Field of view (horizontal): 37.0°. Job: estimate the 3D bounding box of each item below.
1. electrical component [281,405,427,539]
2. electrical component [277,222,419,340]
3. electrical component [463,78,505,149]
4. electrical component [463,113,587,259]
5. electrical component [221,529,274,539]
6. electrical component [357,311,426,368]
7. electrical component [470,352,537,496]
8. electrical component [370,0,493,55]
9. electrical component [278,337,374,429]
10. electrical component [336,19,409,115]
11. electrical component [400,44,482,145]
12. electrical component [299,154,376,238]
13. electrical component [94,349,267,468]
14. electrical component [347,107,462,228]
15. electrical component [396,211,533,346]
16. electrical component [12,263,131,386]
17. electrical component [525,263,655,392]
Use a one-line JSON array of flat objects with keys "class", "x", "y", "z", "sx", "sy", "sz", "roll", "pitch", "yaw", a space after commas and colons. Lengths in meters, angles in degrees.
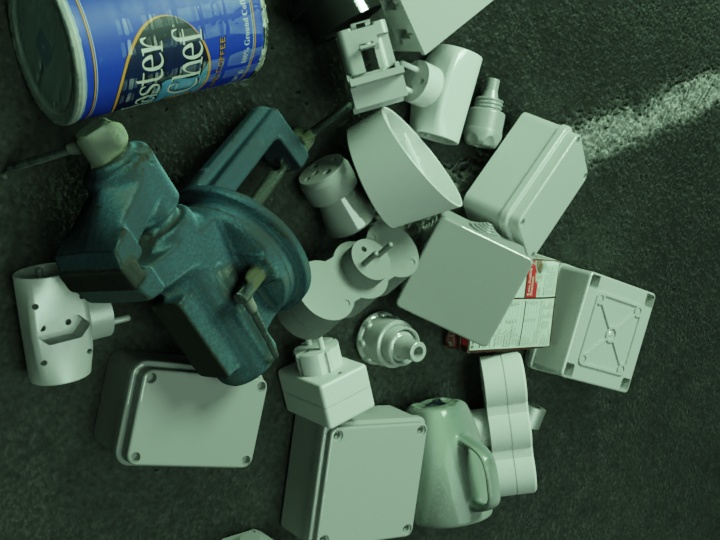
[{"class": "electrical component", "x": -0.005, "y": 0.175, "z": 0.926, "sx": 0.109, "sy": 0.056, "sz": 0.108, "roll": 3, "pitch": 98, "yaw": -37}, {"class": "electrical component", "x": 0.000, "y": 0.000, "z": 0.859, "sx": 0.138, "sy": 0.074, "sz": 0.052, "roll": -31, "pitch": 83, "yaw": -44}, {"class": "electrical component", "x": 0.114, "y": -0.141, "z": 0.962, "sx": 0.035, "sy": 0.035, "sz": 0.061, "roll": 12, "pitch": 89, "yaw": -38}, {"class": "electrical component", "x": 0.152, "y": -0.075, "z": 0.974, "sx": 0.113, "sy": 0.057, "sz": 0.078, "roll": -54, "pitch": 150, "yaw": -15}, {"class": "electrical component", "x": -0.087, "y": 0.257, "z": 0.886, "sx": 0.080, "sy": 0.051, "sz": 0.080, "roll": -9, "pitch": 105, "yaw": -35}, {"class": "electrical component", "x": 0.031, "y": 0.064, "z": 0.926, "sx": 0.048, "sy": 0.062, "sz": 0.048, "roll": -9, "pitch": 105, "yaw": -35}, {"class": "electrical component", "x": 0.123, "y": 0.149, "z": 1.019, "sx": 0.074, "sy": 0.052, "sz": 0.138, "roll": -7, "pitch": 101, "yaw": 2}, {"class": "electrical component", "x": 0.031, "y": -0.280, "z": 0.855, "sx": 0.105, "sy": 0.060, "sz": 0.186, "roll": -42, "pitch": 121, "yaw": -23}, {"class": "electrical component", "x": -0.032, "y": 0.080, "z": 0.880, "sx": 0.047, "sy": 0.066, "sz": 0.076, "roll": -24, "pitch": 111, "yaw": -31}, {"class": "electrical component", "x": 0.008, "y": -0.157, "z": 0.829, "sx": 0.042, "sy": 0.081, "sz": 0.063, "roll": -15, "pitch": 94, "yaw": -2}, {"class": "electrical component", "x": 0.061, "y": -0.154, "z": 0.914, "sx": 0.079, "sy": 0.043, "sz": 0.077, "roll": 16, "pitch": 90, "yaw": -38}, {"class": "electrical component", "x": -0.019, "y": -0.060, "z": 0.873, "sx": 0.045, "sy": 0.045, "sz": 0.055, "roll": -44, "pitch": 122, "yaw": -21}, {"class": "electrical component", "x": -0.134, "y": 0.106, "z": 0.815, "sx": 0.113, "sy": 0.057, "sz": 0.078, "roll": 10, "pitch": 94, "yaw": -38}, {"class": "electrical component", "x": 0.033, "y": -0.084, "z": 0.871, "sx": 0.064, "sy": 0.099, "sz": 0.099, "roll": -24, "pitch": 121, "yaw": 14}, {"class": "electrical component", "x": 0.089, "y": 0.004, "z": 0.930, "sx": 0.100, "sy": 0.048, "sz": 0.099, "roll": 25, "pitch": 107, "yaw": -5}, {"class": "electrical component", "x": -0.200, "y": 0.033, "z": 0.759, "sx": 0.079, "sy": 0.043, "sz": 0.077, "roll": -14, "pitch": 108, "yaw": -34}, {"class": "electrical component", "x": 0.231, "y": 0.059, "z": 1.078, "sx": 0.109, "sy": 0.056, "sz": 0.108, "roll": 17, "pitch": 90, "yaw": -38}]
